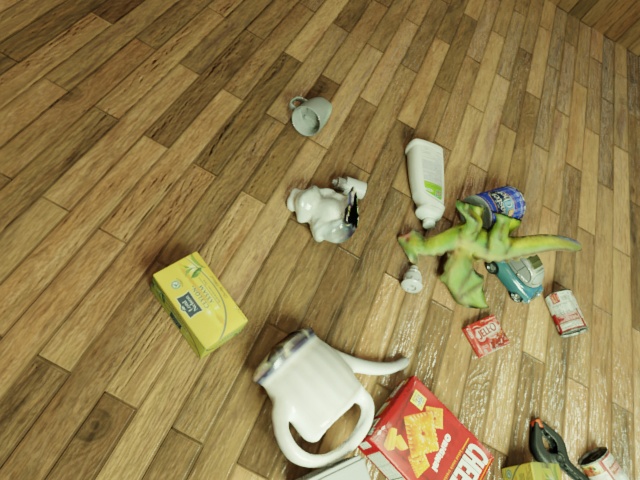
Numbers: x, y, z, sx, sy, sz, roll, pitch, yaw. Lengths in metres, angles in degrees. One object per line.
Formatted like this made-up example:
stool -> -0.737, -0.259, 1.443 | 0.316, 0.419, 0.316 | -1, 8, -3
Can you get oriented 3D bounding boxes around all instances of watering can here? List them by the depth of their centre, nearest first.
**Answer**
watering can -> 0.021, 0.255, 0.957 | 0.226, 0.102, 0.352 | 46, 40, 11

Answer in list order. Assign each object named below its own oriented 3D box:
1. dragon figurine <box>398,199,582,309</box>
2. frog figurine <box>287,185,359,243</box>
dragon figurine -> 0.387, 0.045, 1.214 | 0.411, 0.122, 0.242 | 21, 93, 4
frog figurine -> 0.004, -0.059, 1.163 | 0.159, 0.120, 0.140 | 0, 62, 19
